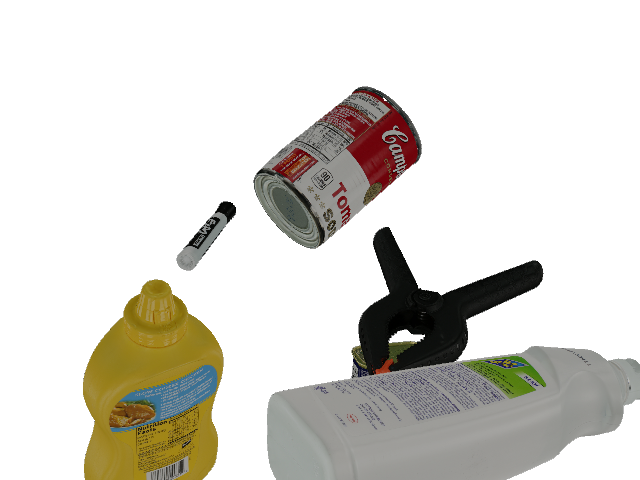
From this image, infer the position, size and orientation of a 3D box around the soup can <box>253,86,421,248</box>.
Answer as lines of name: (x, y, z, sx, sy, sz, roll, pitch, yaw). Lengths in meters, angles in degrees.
soup can: (0.012, -0.051, 0.743, 0.102, 0.068, 0.069, -41, 18, -22)

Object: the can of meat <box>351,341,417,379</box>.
can of meat: (0.089, 0.183, 1.380, 0.102, 0.084, 0.057, -3, 24, -17)

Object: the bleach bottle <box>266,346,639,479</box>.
bleach bottle: (0.099, 0.112, 0.659, 0.250, 0.068, 0.103, -8, 23, -22)

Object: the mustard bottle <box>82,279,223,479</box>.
mustard bottle: (-0.113, 0.102, 0.726, 0.096, 0.192, 0.058, -17, 47, -27)

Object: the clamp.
clamp: (0.085, 0.058, 0.947, 0.165, 0.036, 0.209, 17, 40, 27)

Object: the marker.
marker: (-0.108, -0.007, 1.032, 0.020, 0.020, 0.121, 0, 26, 17)
